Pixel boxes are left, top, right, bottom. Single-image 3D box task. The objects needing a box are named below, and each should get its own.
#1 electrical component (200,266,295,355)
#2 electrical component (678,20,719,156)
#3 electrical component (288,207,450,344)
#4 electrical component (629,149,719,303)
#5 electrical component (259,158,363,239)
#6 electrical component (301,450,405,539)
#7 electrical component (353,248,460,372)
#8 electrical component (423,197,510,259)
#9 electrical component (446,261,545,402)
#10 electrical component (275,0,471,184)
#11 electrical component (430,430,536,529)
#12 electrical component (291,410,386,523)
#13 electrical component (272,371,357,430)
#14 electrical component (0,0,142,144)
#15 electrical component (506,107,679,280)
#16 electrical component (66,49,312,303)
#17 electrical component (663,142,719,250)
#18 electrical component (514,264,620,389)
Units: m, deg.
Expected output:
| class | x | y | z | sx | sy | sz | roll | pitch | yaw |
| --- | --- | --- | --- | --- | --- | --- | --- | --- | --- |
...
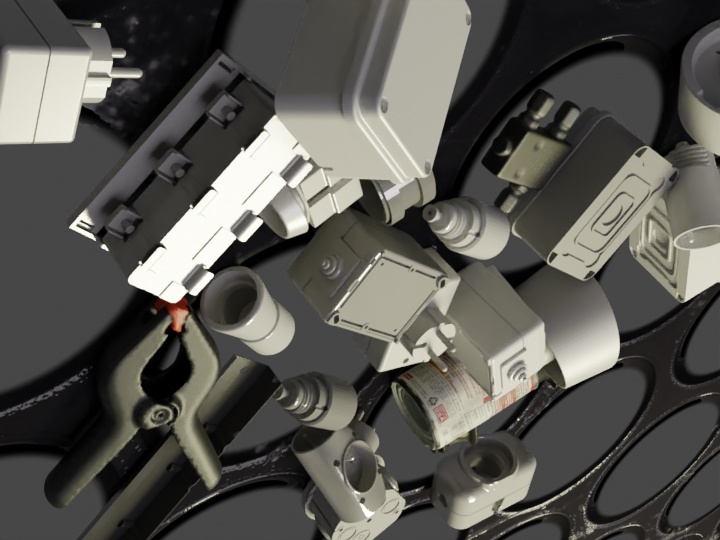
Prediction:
| class | x | y | z | sx | sy | sz | roll | pitch | yaw |
| --- | --- | --- | --- | --- | --- | --- | --- | --- | --- |
| electrical component | -0.069 | 0.030 | 0.695 | 0.044 | 0.044 | 0.065 | -41 | 149 | 0 |
| electrical component | 0.290 | -0.130 | 0.801 | 0.108 | 0.108 | 0.060 | -31 | 149 | -13 |
| electrical component | 0.000 | 0.000 | 0.708 | 0.061 | 0.061 | 0.096 | -52 | 143 | 14 |
| electrical component | 0.274 | -0.038 | 0.904 | 0.057 | 0.078 | 0.113 | -30 | 143 | -10 |
| electrical component | -0.034 | -0.051 | 0.638 | 0.055 | 0.048 | 0.066 | -39 | 145 | -16 |
| electrical component | -0.005 | 0.195 | 0.917 | 0.080 | 0.051 | 0.080 | -24 | 141 | -22 |
| electrical component | 0.043 | 0.041 | 0.778 | 0.047 | 0.075 | 0.083 | -10 | 134 | -36 |
| electrical component | 0.072 | -0.032 | 0.758 | 0.078 | 0.040 | 0.040 | 14 | 117 | -48 |
| electrical component | 0.103 | 0.048 | 0.822 | 0.061 | 0.096 | 0.061 | -33 | 143 | -16 |
| electrical component | 0.010 | -0.109 | 0.559 | 0.078 | 0.057 | 0.113 | 47 | 54 | -54 |
| electrical component | 0.118 | 0.197 | 1.029 | 0.095 | 0.053 | 0.059 | -20 | 139 | -26 |
| electrical component | -0.009 | 0.145 | 0.856 | 0.077 | 0.044 | 0.079 | 58 | 40 | -22 |
| electrical component | -0.036 | 0.095 | 0.793 | 0.040 | 0.040 | 0.078 | -51 | 143 | 14 |
| electrical component | -0.136 | -0.094 | 0.481 | 0.077 | 0.065 | 0.047 | -7 | 132 | -38 |
| electrical component | 0.172 | -0.057 | 0.809 | 0.078 | 0.057 | 0.113 | 20 | 113 | -50 |
| electrical component | -0.085 | -0.047 | 0.579 | 0.121 | 0.063 | 0.079 | -47 | 144 | 8 |
| electrical component | 0.254 | -0.061 | 0.823 | 0.043 | 0.081 | 0.043 | -4 | 157 | -2 |
| electrical component | 0.165 | 0.044 | 0.876 | 0.064 | 0.099 | 0.099 | -30 | 143 | -4 |
